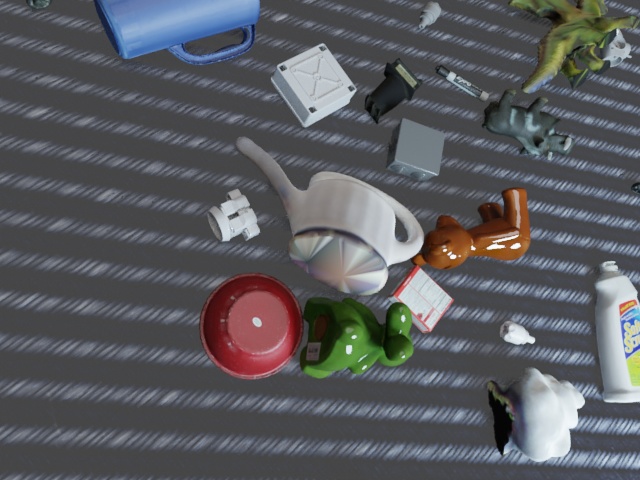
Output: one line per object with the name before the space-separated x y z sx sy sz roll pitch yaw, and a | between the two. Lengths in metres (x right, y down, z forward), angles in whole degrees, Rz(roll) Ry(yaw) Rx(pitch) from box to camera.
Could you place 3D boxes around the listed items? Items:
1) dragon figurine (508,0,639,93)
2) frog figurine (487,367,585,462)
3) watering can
dragon figurine | 0.504 -0.452 1.107 0.414 0.119 0.246 -26 60 -23
frog figurine | 0.367 0.278 0.835 0.159 0.120 0.140 -6 57 -7
watering can | 0.002 -0.041 0.809 0.347 0.101 0.230 22 40 -5
